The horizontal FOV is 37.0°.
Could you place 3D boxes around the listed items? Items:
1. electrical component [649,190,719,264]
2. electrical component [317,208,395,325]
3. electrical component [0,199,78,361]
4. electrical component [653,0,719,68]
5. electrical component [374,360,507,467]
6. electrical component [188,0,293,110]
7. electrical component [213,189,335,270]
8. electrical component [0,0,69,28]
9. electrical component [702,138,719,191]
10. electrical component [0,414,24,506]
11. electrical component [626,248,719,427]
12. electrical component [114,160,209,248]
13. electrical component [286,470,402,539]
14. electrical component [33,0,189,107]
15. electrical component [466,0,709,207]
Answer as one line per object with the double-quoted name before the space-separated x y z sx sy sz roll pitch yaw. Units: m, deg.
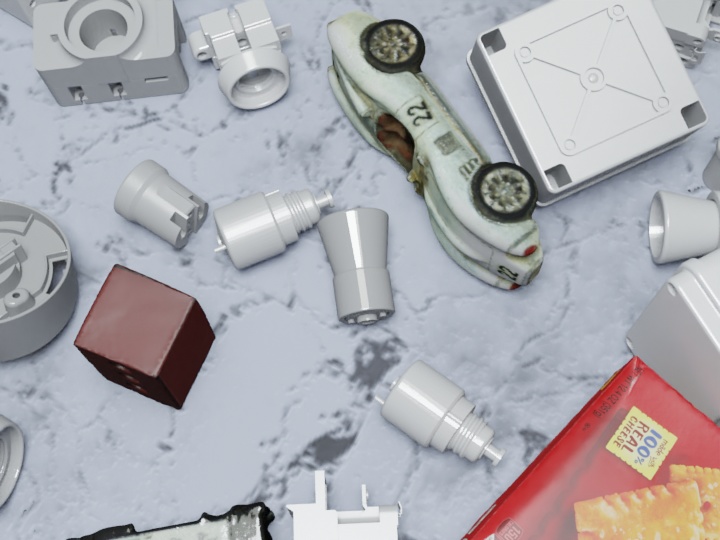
"electrical component" 0.206 -0.026 0.645 0.055 0.045 0.045 0 70 2
"electrical component" 0.000 0.000 0.648 0.044 0.044 0.065 -8 75 0
"electrical component" -0.220 0.004 0.640 0.099 0.064 0.099 0 58 1
"electrical component" 0.208 -0.170 0.698 0.081 0.042 0.063 19 74 10
"electrical component" 0.048 0.085 0.615 0.078 0.040 0.040 34 75 13
"electrical component" -0.073 -0.139 0.698 0.066 0.048 0.055 -19 63 -5
"electrical component" -0.054 -0.030 0.661 0.078 0.040 0.040 -22 71 -5
"electrical component" -0.200 -0.205 0.726 0.076 0.047 0.083 31 75 13
"electrical component" 0.274 -0.086 0.657 0.078 0.057 0.113 36 76 14
"electrical component" -0.230 0.106 0.612 0.057 0.058 0.078 11 71 9
"electrical component" 0.198 0.038 0.586 0.057 0.113 0.078 -26 71 -9
"electrical component" -0.123 -0.040 0.669 0.046 0.040 0.040 34 75 8
"electrical component" -0.008 0.154 0.592 0.064 0.042 0.081 -2 71 0
"electrical component" -0.162 -0.145 0.699 0.089 0.055 0.050 -6 70 0
"electrical component" 0.137 -0.110 0.657 0.109 0.056 0.108 -25 86 -2
